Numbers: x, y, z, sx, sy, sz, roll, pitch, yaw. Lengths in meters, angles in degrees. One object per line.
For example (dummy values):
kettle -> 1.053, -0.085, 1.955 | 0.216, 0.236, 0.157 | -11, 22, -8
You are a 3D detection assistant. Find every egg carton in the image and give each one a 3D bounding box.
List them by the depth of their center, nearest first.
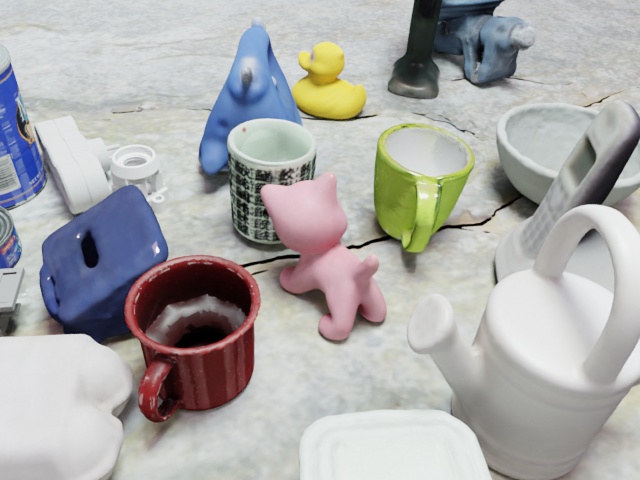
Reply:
egg carton -> -0.202, 0.116, 0.372 | 0.150, 0.069, 0.107 | -2, 42, -8

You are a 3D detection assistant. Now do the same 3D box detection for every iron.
iron -> -0.076, -0.183, 0.664 | 0.118, 0.141, 0.258 | 1, 42, -4

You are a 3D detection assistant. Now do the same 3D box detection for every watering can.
watering can -> 0.146, 0.066, 0.368 | 0.173, 0.194, 0.100 | -14, 45, -20

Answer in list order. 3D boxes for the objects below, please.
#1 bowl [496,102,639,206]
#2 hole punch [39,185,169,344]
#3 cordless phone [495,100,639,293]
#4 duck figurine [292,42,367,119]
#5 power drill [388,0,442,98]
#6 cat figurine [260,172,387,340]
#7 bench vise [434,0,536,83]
bowl -> 0.270, -0.082, 0.635 | 0.167, 0.075, 0.167 | 3, 42, -2
hole punch -> -0.175, 0.021, 0.466 | 0.101, 0.091, 0.108 | -17, 46, -23
cordless phone -> 0.212, -0.006, 0.461 | 0.094, 0.185, 0.147 | 4, 42, -1
duck figurine -> 0.013, -0.213, 0.748 | 0.104, 0.086, 0.078 | 22, 45, 18
power drill -> 0.144, -0.308, 0.775 | 0.075, 0.208, 0.229 | 9, 42, 5
cat figurine -> 0.004, 0.002, 0.484 | 0.067, 0.118, 0.127 | -26, 50, -29
bench vise -> 0.244, -0.356, 0.830 | 0.206, 0.220, 0.122 | 35, 50, 29
